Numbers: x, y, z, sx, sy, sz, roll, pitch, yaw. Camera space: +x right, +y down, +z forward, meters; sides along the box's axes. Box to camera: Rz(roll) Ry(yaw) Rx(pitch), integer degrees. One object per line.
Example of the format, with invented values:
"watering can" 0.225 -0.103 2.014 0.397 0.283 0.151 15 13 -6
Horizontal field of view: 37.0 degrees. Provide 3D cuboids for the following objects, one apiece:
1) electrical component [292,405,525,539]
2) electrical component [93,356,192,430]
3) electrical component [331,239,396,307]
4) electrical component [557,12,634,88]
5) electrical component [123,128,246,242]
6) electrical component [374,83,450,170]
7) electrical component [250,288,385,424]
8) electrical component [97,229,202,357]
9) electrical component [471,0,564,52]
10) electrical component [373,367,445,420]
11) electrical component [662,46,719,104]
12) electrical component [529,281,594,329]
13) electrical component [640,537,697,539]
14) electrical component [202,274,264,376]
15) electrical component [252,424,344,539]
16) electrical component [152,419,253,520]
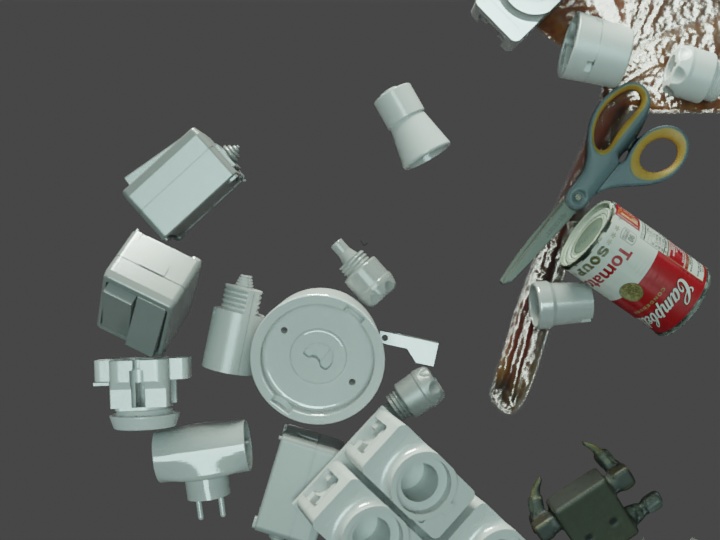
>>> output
"electrical component" 0.053 0.213 0.858 0.105 0.060 0.186 -47 108 -7
"electrical component" -0.180 0.102 0.894 0.078 0.058 0.057 -2 89 1
"electrical component" 0.000 0.000 0.901 0.035 0.035 0.061 -42 88 1
"electrical component" 0.194 -0.180 0.885 0.047 0.055 0.055 14 91 -3
"electrical component" -0.142 -0.076 0.887 0.096 0.061 0.061 -42 91 1
"electrical component" 0.041 -0.122 0.895 0.044 0.044 0.065 -29 86 1
"electrical component" -0.033 0.066 0.887 0.108 0.060 0.108 0 101 2
"electrical component" -0.175 0.026 0.876 0.062 0.096 0.061 26 53 0
"electrical component" 0.140 -0.231 0.883 0.089 0.055 0.050 -44 90 1
"electrical component" 0.039 0.110 0.903 0.061 0.035 0.035 -35 91 3
"electrical component" 0.286 -0.158 0.889 0.062 0.043 0.043 16 91 -2
"electrical component" 0.168 0.028 0.898 0.046 0.040 0.040 -4 91 -4
"electrical component" 0.256 0.260 0.900 0.064 0.042 0.081 26 91 2
"electrical component" -0.103 0.044 0.899 0.043 0.043 0.081 12 91 0
"electrical component" -0.048 0.184 0.892 0.061 0.061 0.096 17 91 0
"electrical component" -0.129 0.169 0.901 0.077 0.044 0.079 -8 91 1
